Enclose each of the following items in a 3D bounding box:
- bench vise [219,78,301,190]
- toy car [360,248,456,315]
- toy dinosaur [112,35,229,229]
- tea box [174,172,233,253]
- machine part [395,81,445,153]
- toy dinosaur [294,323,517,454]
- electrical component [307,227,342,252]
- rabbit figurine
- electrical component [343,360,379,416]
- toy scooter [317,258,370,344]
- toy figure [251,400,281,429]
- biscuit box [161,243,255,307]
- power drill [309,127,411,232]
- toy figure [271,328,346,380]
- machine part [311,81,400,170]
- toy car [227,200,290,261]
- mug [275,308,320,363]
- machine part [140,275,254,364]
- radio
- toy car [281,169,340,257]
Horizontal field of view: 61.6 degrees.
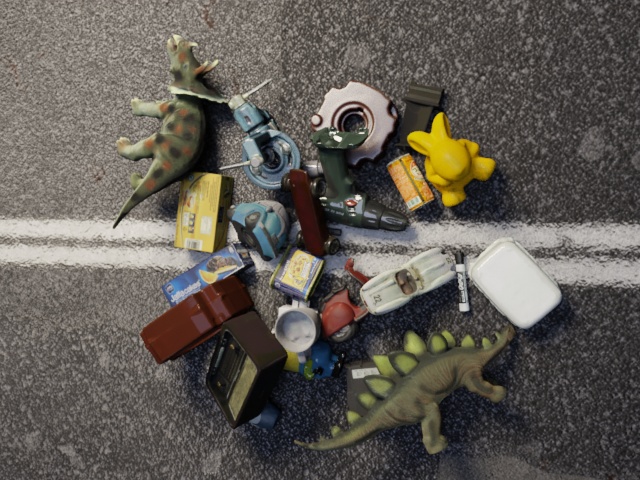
[{"bbox_3d":[-0.115,-0.189,1.057,0.129,0.241,0.223,-20,103,11],"label":"bench vise"},{"bbox_3d":[0.174,0.079,1.044,0.202,0.056,0.073,-25,78,-15],"label":"toy car"},{"bbox_3d":[-0.303,-0.208,1.117,0.192,0.131,0.404,2,77,22],"label":"toy dinosaur"},{"bbox_3d":[-0.254,-0.062,1.173,0.098,0.068,0.169,10,93,14],"label":"tea box"},{"bbox_3d":[0.195,-0.241,1.069,0.084,0.039,0.138,19,95,8],"label":"machine part"},{"bbox_3d":[0.181,0.290,1.018,0.471,0.105,0.198,-35,88,-8],"label":"toy dinosaur"},{"bbox_3d":[-0.002,-0.003,1.135,0.094,0.021,0.063,8,94,15],"label":"electrical component"},{"bbox_3d":[0.244,-0.152,0.991,0.122,0.173,0.162,-32,89,17],"label":"rabbit figurine"},{"bbox_3d":[0.114,0.312,1.100,0.115,0.058,0.134,-8,91,16],"label":"electrical component"},{"bbox_3d":[0.064,0.117,1.095,0.184,0.075,0.135,-35,86,7],"label":"toy scooter"},{"bbox_3d":[-0.160,0.358,1.173,0.155,0.057,0.064,23,72,14],"label":"toy figure"},{"bbox_3d":[-0.247,0.079,1.180,0.203,0.063,0.059,-31,83,13],"label":"biscuit box"},{"bbox_3d":[0.064,-0.116,1.053,0.232,0.086,0.207,9,135,20],"label":"power drill"},{"bbox_3d":[-0.039,0.242,1.122,0.180,0.082,0.089,18,94,13],"label":"toy figure"},{"bbox_3d":[0.071,-0.233,1.091,0.180,0.056,0.179,0,92,13],"label":"machine part"},{"bbox_3d":[-0.116,-0.033,1.120,0.103,0.162,0.109,-34,124,-21],"label":"toy car"},{"bbox_3d":[-0.032,0.181,1.055,0.081,0.107,0.109,-16,89,13],"label":"mug"},{"bbox_3d":[-0.249,0.165,1.112,0.201,0.201,0.087,-36,85,12],"label":"machine part"},{"bbox_3d":[-0.153,0.257,1.065,0.131,0.073,0.229,49,134,27],"label":"radio"},{"bbox_3d":[-0.016,-0.053,1.056,0.089,0.053,0.201,15,132,36],"label":"toy car"}]
